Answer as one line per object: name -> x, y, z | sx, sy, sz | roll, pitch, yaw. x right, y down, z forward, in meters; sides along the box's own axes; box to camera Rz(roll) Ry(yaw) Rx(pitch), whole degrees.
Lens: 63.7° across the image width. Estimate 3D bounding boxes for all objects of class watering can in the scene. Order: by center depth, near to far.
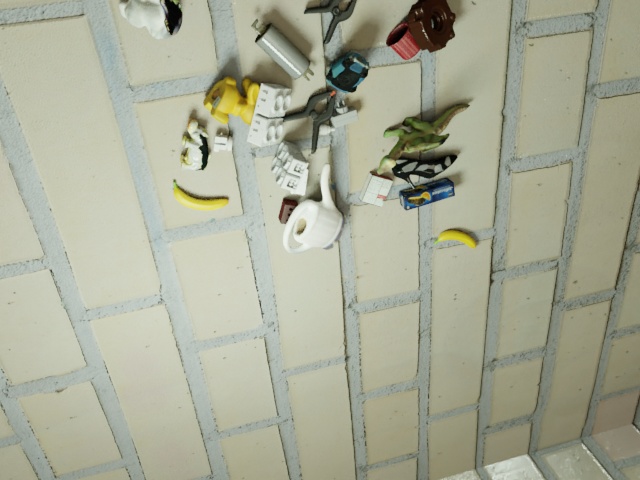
watering can -> 0.005, -0.091, 1.808 | 0.223, 0.106, 0.344 | 18, 108, -43

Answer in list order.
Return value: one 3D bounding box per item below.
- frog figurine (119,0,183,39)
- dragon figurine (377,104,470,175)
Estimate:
frog figurine -> -0.473, -0.634, 1.447 | 0.159, 0.125, 0.134 | 5, 131, 23
dragon figurine -> 0.361, -0.344, 1.731 | 0.410, 0.247, 0.120 | -30, 116, 3
